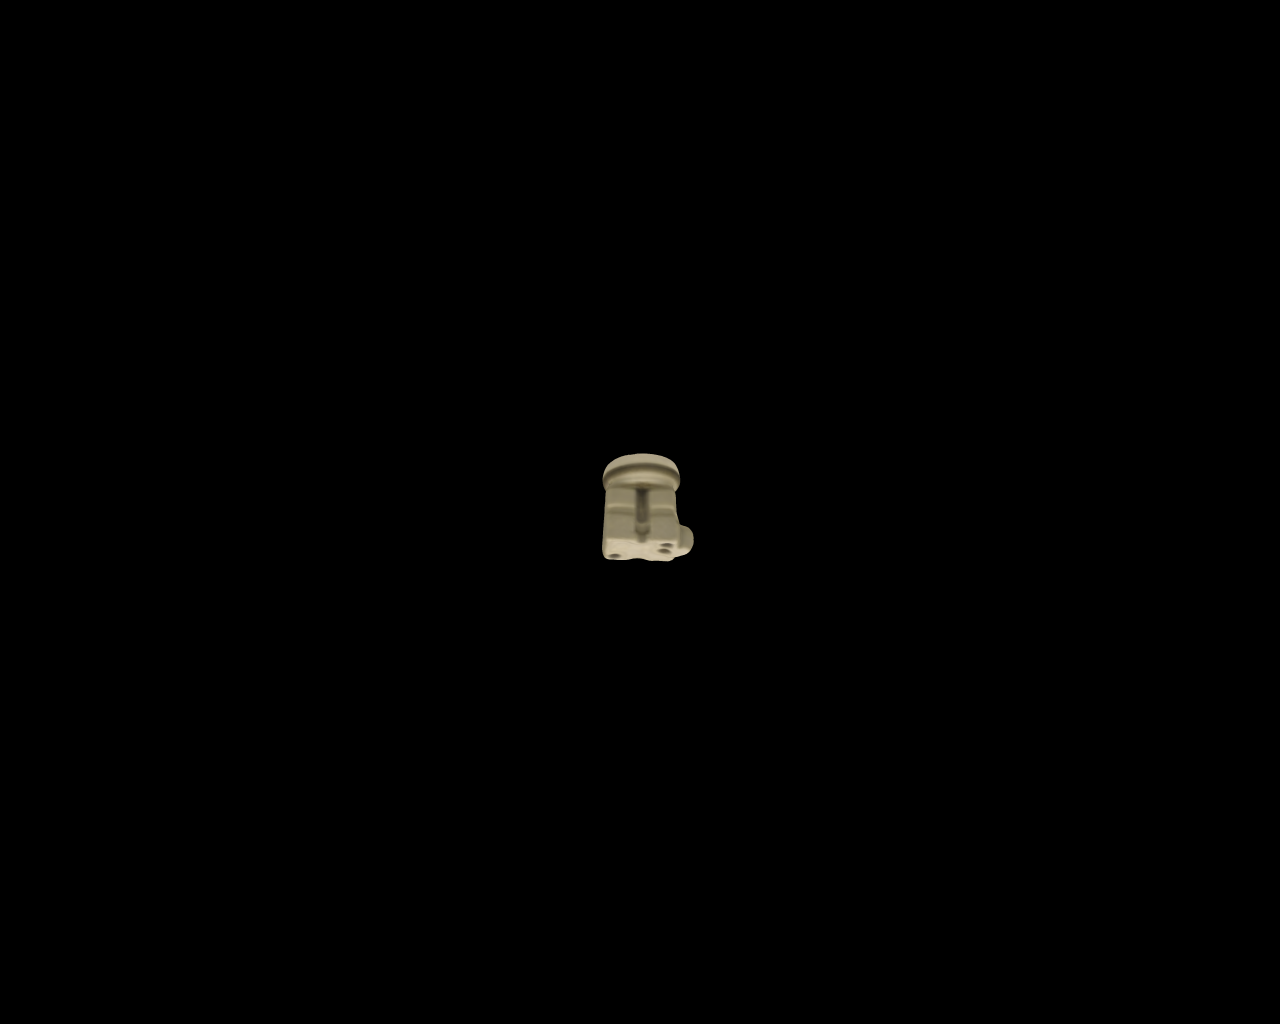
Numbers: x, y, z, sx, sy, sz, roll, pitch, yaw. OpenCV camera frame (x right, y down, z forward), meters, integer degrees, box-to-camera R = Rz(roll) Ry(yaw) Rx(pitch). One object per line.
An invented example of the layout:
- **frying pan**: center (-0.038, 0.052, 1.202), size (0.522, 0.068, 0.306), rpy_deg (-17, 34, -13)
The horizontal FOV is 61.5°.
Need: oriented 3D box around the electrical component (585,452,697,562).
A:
- **electrical component**: center (0.001, -0.003, 0.650), size (0.066, 0.055, 0.048), rpy_deg (2, -24, -5)
